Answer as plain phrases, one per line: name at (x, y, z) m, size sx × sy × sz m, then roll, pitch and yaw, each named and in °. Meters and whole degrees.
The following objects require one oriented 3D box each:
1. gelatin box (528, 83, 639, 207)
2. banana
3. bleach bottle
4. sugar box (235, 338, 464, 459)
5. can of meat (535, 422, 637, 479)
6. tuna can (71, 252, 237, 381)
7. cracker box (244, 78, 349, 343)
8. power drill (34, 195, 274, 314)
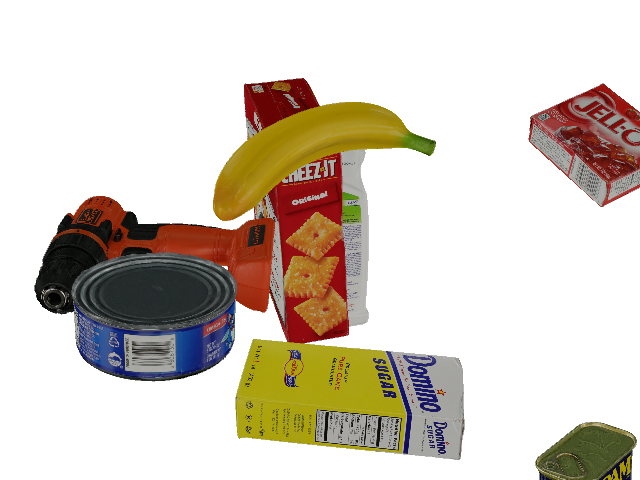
gelatin box at (0.213, -0.074, 0.804) m, size 0.073 × 0.030 × 0.089 m, roll -24°, pitch 52°, yaw -19°
banana at (-0.007, -0.066, 0.771) m, size 0.197 × 0.037 × 0.070 m, roll -21°, pitch 41°, yaw -32°
bleach bottle at (0.019, -0.022, 1.274) m, size 0.102 × 0.251 × 0.068 m, roll -4°, pitch 20°, yaw -29°
sugar box at (0.025, 0.124, 0.854) m, size 0.176 × 0.048 × 0.093 m, roll 2°, pitch 26°, yaw 5°
can of meat at (0.236, 0.223, 0.947) m, size 0.058 × 0.084 × 0.101 m, roll 14°, pitch 26°, yaw 41°
tuna can at (-0.087, 0.039, 0.564) m, size 0.086 × 0.034 × 0.086 m, roll 2°, pitch 24°, yaw -1°
cracker box at (-0.023, -0.031, 1.057) m, size 0.072 × 0.214 × 0.164 m, roll -9°, pitch 32°, yaw -10°
power drill at (-0.134, 0.016, 0.897) m, size 0.187 × 0.057 × 0.184 m, roll 7°, pitch 24°, yaw -2°
